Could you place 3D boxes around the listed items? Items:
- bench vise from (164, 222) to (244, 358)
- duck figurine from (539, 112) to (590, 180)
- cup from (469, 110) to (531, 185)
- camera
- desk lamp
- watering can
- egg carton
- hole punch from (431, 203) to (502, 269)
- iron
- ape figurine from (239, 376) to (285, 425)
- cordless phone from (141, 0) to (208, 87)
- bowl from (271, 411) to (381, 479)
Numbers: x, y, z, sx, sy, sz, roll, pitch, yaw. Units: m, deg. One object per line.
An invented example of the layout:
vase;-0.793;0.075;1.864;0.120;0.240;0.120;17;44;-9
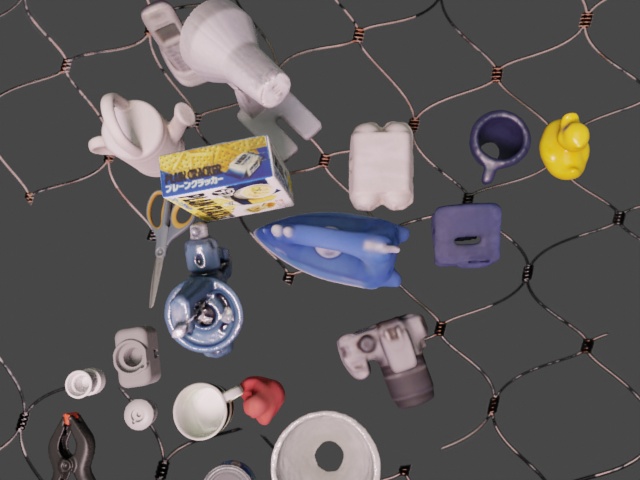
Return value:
bench vise;-0.194;0.080;0.864;0.121;0.220;0.207;-24;81;2
duck figurine;0.399;-0.152;0.913;0.077;0.086;0.104;-5;82;4
cup;0.276;-0.137;0.916;0.091;0.095;0.118;17;85;7
camera;0.111;0.193;0.886;0.143;0.101;0.137;-20;82;2
desk lamp;-0.103;-0.250;0.901;0.118;0.213;0.203;-45;82;-2
watering can;-0.287;-0.176;0.917;0.173;0.194;0.101;-37;81;0
egg carton;0.100;-0.121;0.941;0.107;0.069;0.150;-1;83;5
hole punch;0.233;-0.006;0.906;0.108;0.091;0.101;-4;83;4
iron;0.008;0.003;0.897;0.258;0.141;0.119;9;84;6
ape figurine;-0.095;0.254;0.899;0.076;0.092;0.078;-12;82;3
cordless phone;-0.201;-0.340;0.934;0.147;0.185;0.094;-27;81;1
bowl;0.011;0.345;0.888;0.167;0.075;0.167;-1;83;5
